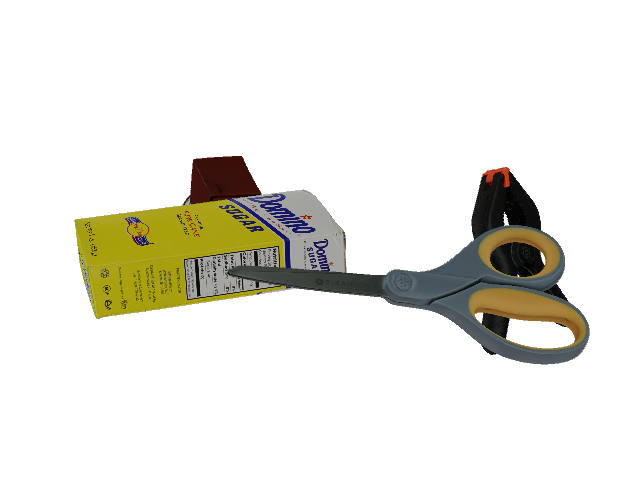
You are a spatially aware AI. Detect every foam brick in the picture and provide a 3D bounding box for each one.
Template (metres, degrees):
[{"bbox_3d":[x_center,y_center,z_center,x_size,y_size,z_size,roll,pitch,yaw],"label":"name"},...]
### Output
[{"bbox_3d":[-0.094,-0.042,1.043,0.053,0.051,0.078,-4,34,-18],"label":"foam brick"}]

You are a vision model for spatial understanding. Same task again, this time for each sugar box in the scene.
[{"bbox_3d":[-0.078,0.006,0.750,0.176,0.048,0.093,-11,25,-14],"label":"sugar box"}]

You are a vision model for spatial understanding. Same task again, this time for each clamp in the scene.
[{"bbox_3d":[0.175,0.021,0.998,0.120,0.171,0.039,-26,7,-42],"label":"clamp"}]

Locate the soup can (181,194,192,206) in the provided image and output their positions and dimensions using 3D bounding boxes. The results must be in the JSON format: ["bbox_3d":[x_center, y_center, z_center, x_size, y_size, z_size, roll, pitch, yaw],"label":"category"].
[{"bbox_3d":[-0.108,-0.013,1.246,0.102,0.068,0.068,16,6,21],"label":"soup can"}]

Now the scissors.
[{"bbox_3d":[0.057,0.014,0.606,0.202,0.096,0.016,18,-37,2],"label":"scissors"}]
